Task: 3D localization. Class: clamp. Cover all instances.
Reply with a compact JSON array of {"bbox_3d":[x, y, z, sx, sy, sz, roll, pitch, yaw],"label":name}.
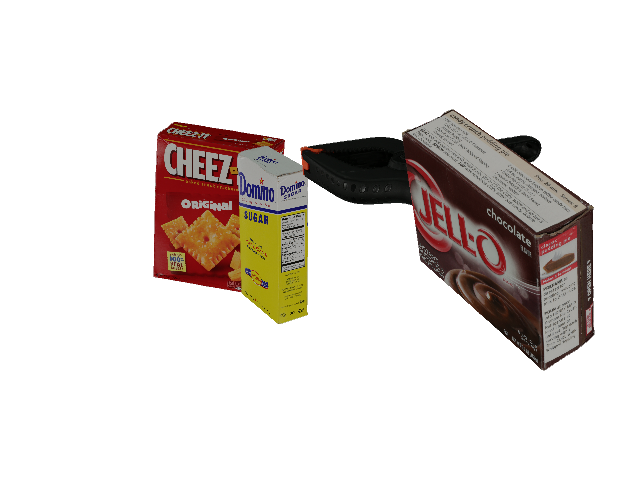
[{"bbox_3d":[0.085,-0.062,0.943,0.210,0.036,0.164,13,35,28],"label":"clamp"}]

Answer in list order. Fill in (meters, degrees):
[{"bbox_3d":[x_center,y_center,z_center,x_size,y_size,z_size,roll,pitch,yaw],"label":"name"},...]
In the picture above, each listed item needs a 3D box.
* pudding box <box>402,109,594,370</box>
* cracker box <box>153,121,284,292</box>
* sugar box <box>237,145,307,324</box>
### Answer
[{"bbox_3d":[0.090,-0.003,0.543,0.039,0.090,0.114,-29,42,-18],"label":"pudding box"},{"bbox_3d":[-0.142,-0.042,1.466,0.164,0.214,0.072,10,24,12],"label":"cracker box"},{"bbox_3d":[-0.053,-0.007,1.177,0.048,0.176,0.093,-16,28,-28],"label":"sugar box"}]
